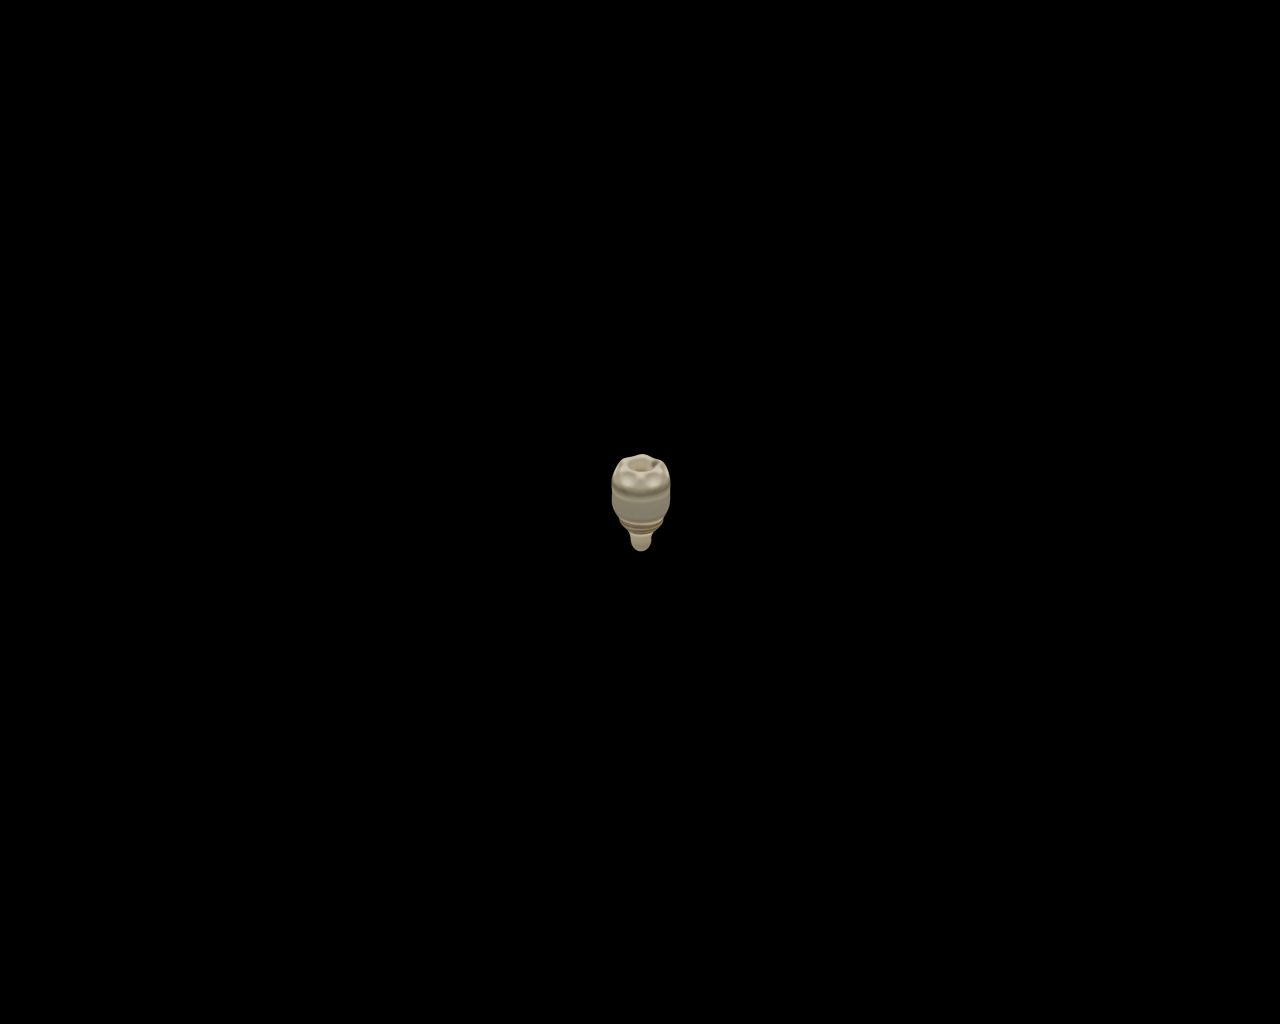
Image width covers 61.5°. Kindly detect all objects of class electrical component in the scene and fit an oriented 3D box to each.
[{"bbox_3d":[0.001,-0.003,0.650,0.035,0.061,0.035,0,31,0],"label":"electrical component"}]
